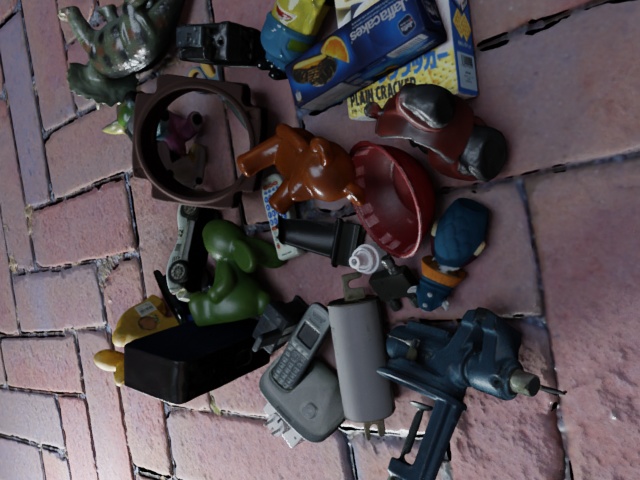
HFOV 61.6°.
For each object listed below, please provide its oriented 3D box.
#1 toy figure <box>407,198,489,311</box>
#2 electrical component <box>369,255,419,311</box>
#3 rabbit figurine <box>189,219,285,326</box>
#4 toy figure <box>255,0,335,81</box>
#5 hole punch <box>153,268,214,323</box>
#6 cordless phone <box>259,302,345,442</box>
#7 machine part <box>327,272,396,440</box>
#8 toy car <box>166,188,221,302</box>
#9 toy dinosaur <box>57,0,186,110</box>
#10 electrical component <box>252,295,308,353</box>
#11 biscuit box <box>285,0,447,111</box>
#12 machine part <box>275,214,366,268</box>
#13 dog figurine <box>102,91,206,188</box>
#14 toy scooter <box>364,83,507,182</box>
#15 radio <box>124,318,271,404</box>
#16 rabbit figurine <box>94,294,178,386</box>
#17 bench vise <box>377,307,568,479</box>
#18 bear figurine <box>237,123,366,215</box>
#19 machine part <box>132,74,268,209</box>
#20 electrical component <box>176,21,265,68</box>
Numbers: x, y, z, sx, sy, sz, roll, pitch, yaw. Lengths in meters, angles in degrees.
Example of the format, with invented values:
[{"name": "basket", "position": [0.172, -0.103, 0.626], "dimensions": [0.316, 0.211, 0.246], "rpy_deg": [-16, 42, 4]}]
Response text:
[{"name": "toy figure", "position": [0.165, 0.023, 0.685], "dimensions": [0.064, 0.058, 0.154], "rpy_deg": [44, 126, 42]}, {"name": "electrical component", "position": [0.100, 0.060, 0.738], "dimensions": [0.063, 0.021, 0.094], "rpy_deg": [-16, 122, 38]}, {"name": "rabbit figurine", "position": [-0.147, 0.046, 0.892], "dimensions": [0.159, 0.121, 0.170], "rpy_deg": [-11, 92, 36]}, {"name": "toy figure", "position": [-0.033, -0.322, 0.778], "dimensions": [0.082, 0.089, 0.180], "rpy_deg": [30, 128, 2]}, {"name": "hole punch", "position": [-0.248, 0.101, 1.014], "dimensions": [0.142, 0.092, 0.115], "rpy_deg": [50, 154, 18]}, {"name": "cordless phone", "position": [0.000, 0.199, 0.826], "dimensions": [0.147, 0.088, 0.184], "rpy_deg": [38, 114, 28]}, {"name": "machine part", "position": [0.060, 0.168, 0.775], "dimensions": [0.079, 0.079, 0.243], "rpy_deg": [-7, 93, 39]}, {"name": "toy car", "position": [-0.224, 0.007, 0.945], "dimensions": [0.056, 0.073, 0.201], "rpy_deg": [0, 74, 25]}, {"name": "toy dinosaur", "position": [-0.350, -0.374, 1.003], "dimensions": [0.405, 0.131, 0.192], "rpy_deg": [-14, 100, 34]}, {"name": "electrical component", "position": [-0.071, 0.138, 0.848], "dimensions": [0.048, 0.119, 0.074], "rpy_deg": [41, 122, 26]}, {"name": "biscuit box", "position": [0.050, -0.226, 0.652], "dimensions": [0.203, 0.059, 0.062], "rpy_deg": [-21, 84, 39]}, {"name": "machine part", "position": [-0.002, -0.002, 0.807], "dimensions": [0.139, 0.039, 0.084], "rpy_deg": [15, 111, 13]}, {"name": "dog figurine", "position": [-0.318, -0.184, 1.008], "dimensions": [0.219, 0.108, 0.191], "rpy_deg": [10, 105, 41]}, {"name": "toy scooter", "position": [0.127, -0.129, 0.632], "dimensions": [0.135, 0.183, 0.075], "rpy_deg": [19, 84, 48]}, {"name": "radio", "position": [-0.190, 0.185, 0.880], "dimensions": [0.131, 0.229, 0.073], "rpy_deg": [9, 103, 32]}, {"name": "rabbit figurine", "position": [-0.359, 0.224, 1.083], "dimensions": [0.122, 0.162, 0.173], "rpy_deg": [35, 135, 16]}, {"name": "bench vise", "position": [0.150, 0.200, 0.656], "dimensions": [0.224, 0.128, 0.240], "rpy_deg": [13, 72, 44]}, {"name": "bear figurine", "position": [-0.025, -0.087, 0.741], "dimensions": [0.132, 0.120, 0.196], "rpy_deg": [-39, 28, 3]}, {"name": "machine part", "position": [-0.190, -0.155, 0.858], "dimensions": [0.201, 0.087, 0.201], "rpy_deg": [7, 101, 0]}, {"name": "electrical component", "position": [-0.154, -0.304, 0.841], "dimensions": [0.115, 0.134, 0.058], "rpy_deg": [11, 104, 35]}]
